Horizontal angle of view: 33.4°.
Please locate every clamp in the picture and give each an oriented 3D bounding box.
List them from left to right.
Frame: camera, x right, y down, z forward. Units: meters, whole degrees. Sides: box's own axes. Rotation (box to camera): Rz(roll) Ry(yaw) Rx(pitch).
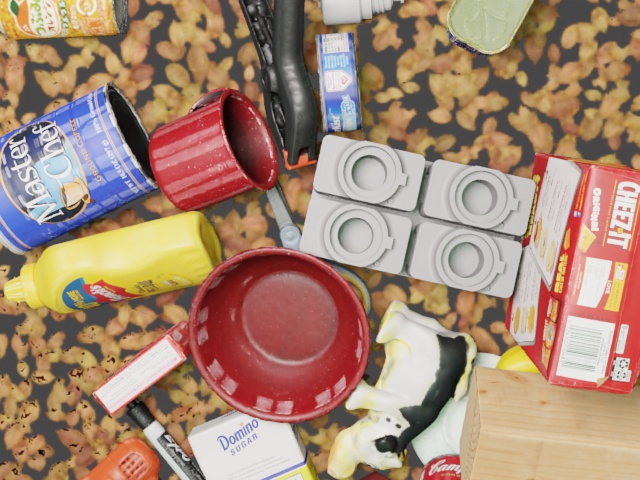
[{"bbox_3d":[-0.035,-0.150,0.924,0.039,0.120,0.171,-10,110,-15],"label":"clamp"}]

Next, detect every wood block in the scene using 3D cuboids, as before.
[{"bbox_3d":[0.229,0.179,0.906,0.206,0.090,0.091,7,120,2],"label":"wood block"}]

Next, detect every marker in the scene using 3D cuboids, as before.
[{"bbox_3d":[-0.140,0.198,0.999,0.020,0.020,0.121,-39,93,6],"label":"marker"}]

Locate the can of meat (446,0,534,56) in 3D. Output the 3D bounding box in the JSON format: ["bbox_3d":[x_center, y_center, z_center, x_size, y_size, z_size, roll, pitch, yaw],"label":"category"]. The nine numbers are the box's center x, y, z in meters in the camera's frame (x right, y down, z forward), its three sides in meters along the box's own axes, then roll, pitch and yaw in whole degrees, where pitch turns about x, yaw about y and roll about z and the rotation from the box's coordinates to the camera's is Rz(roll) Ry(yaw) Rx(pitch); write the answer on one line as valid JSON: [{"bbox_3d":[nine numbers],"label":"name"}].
[{"bbox_3d":[0.149,-0.207,0.905,0.057,0.084,0.102,28,97,0],"label":"can of meat"}]

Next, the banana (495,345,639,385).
[{"bbox_3d":[0.242,0.134,0.960,0.198,0.037,0.070,18,106,-1],"label":"banana"}]

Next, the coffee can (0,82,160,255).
[{"bbox_3d":[-0.222,-0.062,0.934,0.140,0.103,0.103,-25,94,5],"label":"coffee can"}]

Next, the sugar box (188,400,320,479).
[{"bbox_3d":[-0.044,0.239,0.986,0.093,0.048,0.176,-22,92,4],"label":"sugar box"}]

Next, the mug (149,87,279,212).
[{"bbox_3d":[-0.095,-0.084,0.933,0.082,0.093,0.117,-20,56,23],"label":"mug"}]

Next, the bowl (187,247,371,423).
[{"bbox_3d":[-0.032,0.077,0.941,0.162,0.055,0.162,3,105,10],"label":"bowl"}]

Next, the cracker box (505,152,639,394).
[{"bbox_3d":[0.211,0.017,0.861,0.072,0.213,0.164,9,97,0],"label":"cracker box"}]

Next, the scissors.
[{"bbox_3d":[-0.006,0.001,0.972,0.096,0.016,0.202,-5,96,3],"label":"scissors"}]

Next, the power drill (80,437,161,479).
[{"bbox_3d":[-0.175,0.303,0.969,0.184,0.057,0.187,-44,96,-17],"label":"power drill"}]

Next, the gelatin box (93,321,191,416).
[{"bbox_3d":[-0.155,0.114,0.964,0.089,0.073,0.030,-38,92,7],"label":"gelatin box"}]

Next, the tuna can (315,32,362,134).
[{"bbox_3d":[0.016,-0.136,0.920,0.034,0.086,0.086,-5,96,2],"label":"tuna can"}]

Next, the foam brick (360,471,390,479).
[{"bbox_3d":[0.051,0.261,0.971,0.051,0.053,0.078,-24,95,-15],"label":"foam brick"}]

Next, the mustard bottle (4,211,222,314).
[{"bbox_3d":[-0.187,0.026,0.945,0.191,0.096,0.058,-12,71,5],"label":"mustard bottle"}]

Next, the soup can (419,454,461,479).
[{"bbox_3d":[0.114,0.245,0.940,0.068,0.102,0.068,6,115,12],"label":"soup can"}]
